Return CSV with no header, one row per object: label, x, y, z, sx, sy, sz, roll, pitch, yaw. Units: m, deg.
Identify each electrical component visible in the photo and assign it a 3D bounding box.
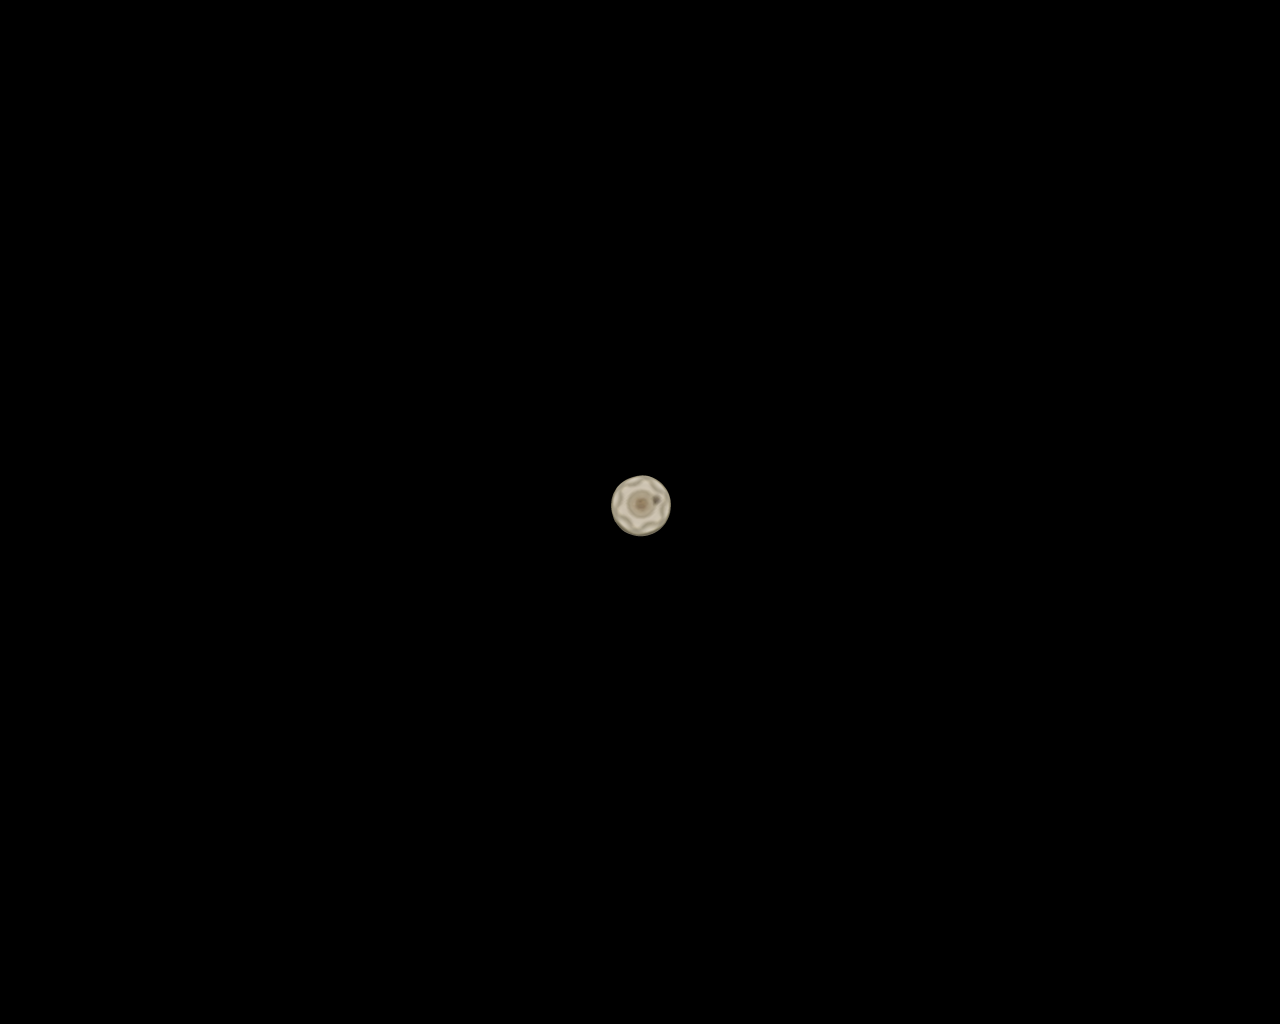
electrical component,0.001,-0.003,0.650,0.035,0.035,0.061,0,-4,0
